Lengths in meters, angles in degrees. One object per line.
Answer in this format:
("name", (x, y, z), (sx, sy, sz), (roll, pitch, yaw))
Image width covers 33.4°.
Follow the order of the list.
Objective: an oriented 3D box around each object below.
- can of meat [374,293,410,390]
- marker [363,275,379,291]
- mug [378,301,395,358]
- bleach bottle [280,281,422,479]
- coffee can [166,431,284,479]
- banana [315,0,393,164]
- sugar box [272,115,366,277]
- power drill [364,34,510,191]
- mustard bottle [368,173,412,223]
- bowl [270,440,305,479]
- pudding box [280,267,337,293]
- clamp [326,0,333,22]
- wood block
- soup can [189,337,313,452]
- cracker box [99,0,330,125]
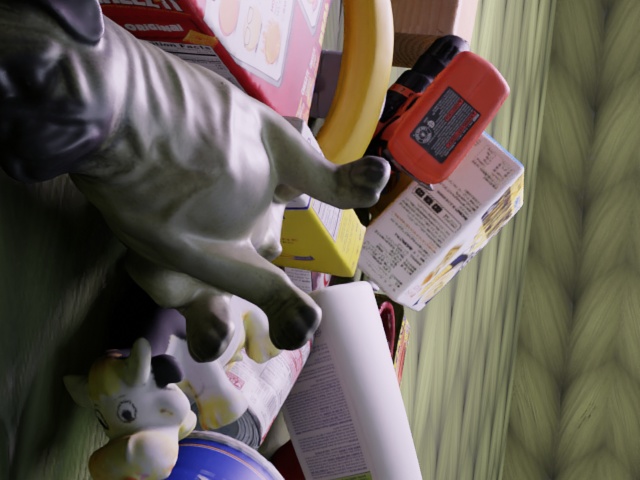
("can of meat", (0.059, 0.115, 1.120), (0.084, 0.057, 0.102), (56, 44, -69))
("marker", (0.065, -0.005, 1.145), (0.020, 0.020, 0.121), (49, 51, -68))
("mug", (0.017, 0.088, 0.917), (0.117, 0.082, 0.093), (-48, 142, -62))
("bleach bottle", (0.024, 0.163, 0.778), (0.067, 0.103, 0.251), (-7, 78, -43))
("coffee can", (-0.083, 0.189, 0.593), (0.140, 0.103, 0.103), (-54, 148, -57))
("banana", (0.019, -0.113, 0.791), (0.069, 0.037, 0.198), (19, 92, -37))
("sugar box", (-0.035, -0.026, 0.675), (0.176, 0.093, 0.048), (49, 51, -67))
("power drill", (0.090, -0.108, 0.900), (0.184, 0.057, 0.188), (-54, -170, -6))
("mustard bottle", (0.099, -0.077, 1.071), (0.192, 0.058, 0.096), (-57, -166, 39))
("bowl", (-0.014, 0.228, 0.924), (0.162, 0.055, 0.162), (8, 90, -73))
("pudding box", (-0.006, 0.001, 0.877), (0.113, 0.039, 0.090), (-62, 155, -47))
("clamp", (0.001, -0.203, 0.809), (0.120, 0.039, 0.171), (62, 46, -59))
("wood block", (0.113, -0.281, 1.055), (0.090, 0.091, 0.206), (43, 57, -70))
("soup can", (-0.052, 0.091, 0.712), (0.102, 0.069, 0.068), (-58, 151, -52))
("cracker box", (-0.053, -0.164, 0.591), (0.213, 0.072, 0.164), (46, 53, -68))
